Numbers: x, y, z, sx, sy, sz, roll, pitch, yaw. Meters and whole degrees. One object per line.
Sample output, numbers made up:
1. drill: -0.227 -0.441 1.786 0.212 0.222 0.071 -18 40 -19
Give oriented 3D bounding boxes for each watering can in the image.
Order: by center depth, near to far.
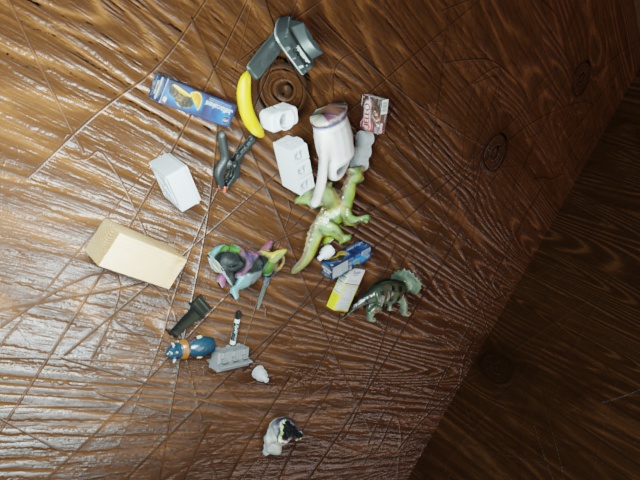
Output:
1. watering can: 0.029 -0.265 1.499 0.355 0.104 0.219 -60 143 -48

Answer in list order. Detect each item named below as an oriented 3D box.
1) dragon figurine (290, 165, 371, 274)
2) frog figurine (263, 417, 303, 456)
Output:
1. dragon figurine: 0.005 -0.084 1.666 0.411 0.124 0.239 -41 120 -3
2. frog figurine: -0.162 0.754 1.981 0.138 0.124 0.157 -16 160 -49
